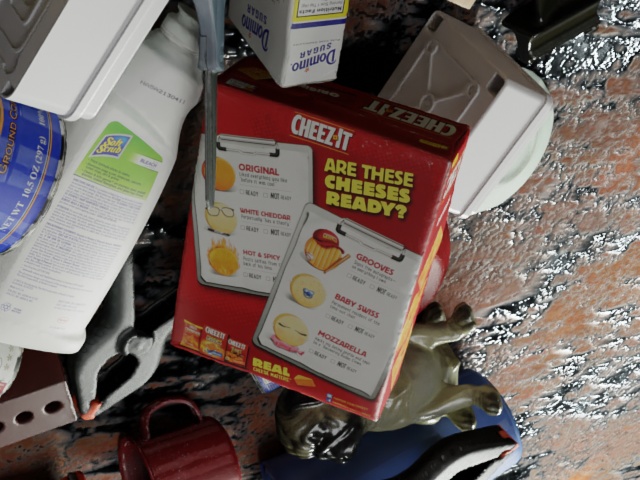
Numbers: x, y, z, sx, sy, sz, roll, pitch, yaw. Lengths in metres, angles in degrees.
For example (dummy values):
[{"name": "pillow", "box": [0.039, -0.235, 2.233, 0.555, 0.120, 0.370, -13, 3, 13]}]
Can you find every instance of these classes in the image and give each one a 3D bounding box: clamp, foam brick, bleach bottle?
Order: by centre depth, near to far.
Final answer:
[{"name": "bleach bottle", "box": [-0.143, -0.041, 0.704, 0.102, 0.068, 0.251, 19, 114, -47]}, {"name": "foam brick", "box": [-0.229, 0.116, 0.803, 0.078, 0.051, 0.053, -19, 137, -17]}, {"name": "clamp", "box": [-0.137, 0.068, 0.829, 0.120, 0.039, 0.172, 10, 122, -35]}, {"name": "clamp", "box": [0.081, 0.229, 0.922, 0.209, 0.036, 0.164, -24, 138, -24]}]

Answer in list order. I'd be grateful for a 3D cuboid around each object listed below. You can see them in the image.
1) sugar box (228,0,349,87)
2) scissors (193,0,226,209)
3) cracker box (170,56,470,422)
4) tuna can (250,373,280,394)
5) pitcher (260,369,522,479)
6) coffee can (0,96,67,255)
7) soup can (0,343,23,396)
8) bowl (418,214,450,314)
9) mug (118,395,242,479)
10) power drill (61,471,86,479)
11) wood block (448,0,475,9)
[{"name": "sugar box", "box": [-0.013, -0.189, 0.622, 0.048, 0.093, 0.176, -13, 135, -22]}, {"name": "scissors", "box": [-0.067, -0.117, 0.617, 0.016, 0.096, 0.202, 5, 94, 7]}, {"name": "cracker box", "box": [-0.005, 0.001, 0.732, 0.072, 0.164, 0.214, -54, 160, -57]}, {"name": "tuna can", "box": [-0.050, 0.080, 0.859, 0.033, 0.086, 0.086, -28, 139, -5]}, {"name": "pitcher", "box": [0.075, 0.224, 1.040, 0.242, 0.149, 0.145, -26, 129, -14]}, {"name": "coffee can", "box": [-0.230, -0.058, 0.598, 0.140, 0.103, 0.103, 23, 114, -44]}, {"name": "soup can", "box": [-0.264, 0.071, 0.726, 0.102, 0.068, 0.068, 25, 113, -45]}, {"name": "bowl", "box": [0.051, 0.025, 0.897, 0.162, 0.055, 0.162, -18, 137, -18]}, {"name": "mug", "box": [-0.123, 0.191, 0.928, 0.081, 0.093, 0.117, -15, 99, -28]}, {"name": "power drill", "box": [-0.286, 0.264, 0.892, 0.187, 0.057, 0.185, -12, 151, -29]}, {"name": "wood block", "box": [0.094, -0.256, 0.630, 0.090, 0.090, 0.206, 11, 121, -40]}]
